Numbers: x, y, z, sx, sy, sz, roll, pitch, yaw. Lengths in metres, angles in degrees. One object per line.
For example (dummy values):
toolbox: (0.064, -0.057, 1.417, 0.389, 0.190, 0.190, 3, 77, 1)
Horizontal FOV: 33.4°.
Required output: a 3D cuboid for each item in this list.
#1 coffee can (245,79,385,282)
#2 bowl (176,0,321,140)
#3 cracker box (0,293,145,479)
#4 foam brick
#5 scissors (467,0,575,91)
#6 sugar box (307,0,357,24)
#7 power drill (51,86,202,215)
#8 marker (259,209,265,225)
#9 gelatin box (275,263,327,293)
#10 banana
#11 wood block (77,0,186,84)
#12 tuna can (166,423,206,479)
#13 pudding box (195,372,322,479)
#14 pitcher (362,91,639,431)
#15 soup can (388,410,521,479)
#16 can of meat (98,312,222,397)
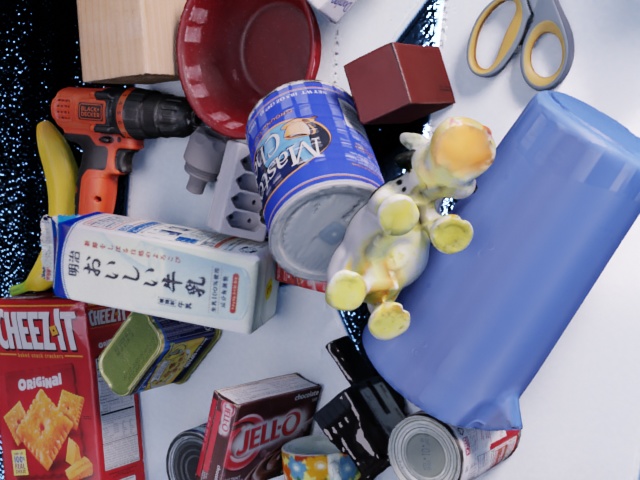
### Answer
coffee can: (-0.002, -0.050, 0.875, 0.103, 0.102, 0.140, -51, 35, 29)
bowl: (-0.054, -0.172, 0.964, 0.162, 0.055, 0.162, 5, 99, 36)
cracker box: (-0.278, 0.166, 1.161, 0.164, 0.071, 0.214, -3, 93, 36)
foam brick: (0.065, -0.126, 0.868, 0.051, 0.078, 0.053, -19, 84, 35)
scissors: (0.182, -0.200, 0.808, 0.096, 0.016, 0.202, 44, 121, 21)
sugar box: (0.037, -0.271, 0.861, 0.176, 0.048, 0.093, -46, 67, 13)
power drill: (-0.198, -0.062, 1.085, 0.185, 0.057, 0.188, 9, 99, 33)
marker: (-0.006, 0.001, 0.934, 0.121, 0.020, 0.020, 30, 113, 29)
gelatin box: (-0.002, 0.000, 0.962, 0.073, 0.030, 0.089, 13, 104, 34)
banana: (-0.289, -0.027, 1.155, 0.069, 0.037, 0.198, 12, 96, -4)
wood block: (-0.174, -0.256, 1.021, 0.090, 0.090, 0.206, 0, 96, 37)
tuna can: (-0.114, 0.229, 1.071, 0.086, 0.033, 0.086, 5, 99, 37)
pudding box: (-0.055, 0.174, 0.971, 0.039, 0.113, 0.090, 26, 110, 35)
pitcher: (0.138, 0.008, 0.805, 0.149, 0.145, 0.243, 29, 112, -4)
soup can: (0.109, 0.160, 0.855, 0.069, 0.102, 0.068, 6, 100, 36)
can of meat: (-0.160, 0.106, 1.058, 0.057, 0.083, 0.102, 50, 121, 20)
